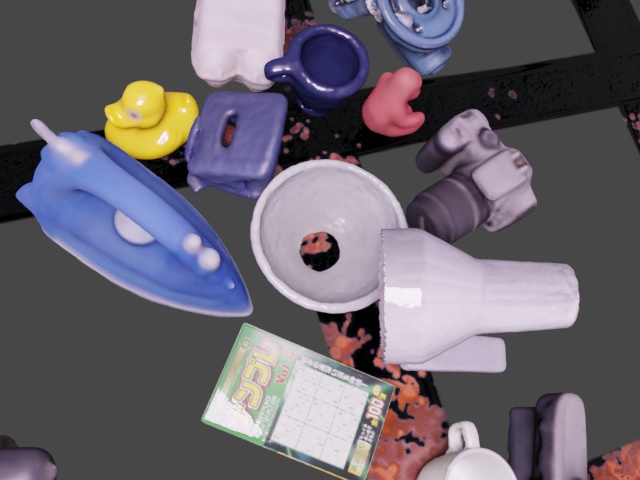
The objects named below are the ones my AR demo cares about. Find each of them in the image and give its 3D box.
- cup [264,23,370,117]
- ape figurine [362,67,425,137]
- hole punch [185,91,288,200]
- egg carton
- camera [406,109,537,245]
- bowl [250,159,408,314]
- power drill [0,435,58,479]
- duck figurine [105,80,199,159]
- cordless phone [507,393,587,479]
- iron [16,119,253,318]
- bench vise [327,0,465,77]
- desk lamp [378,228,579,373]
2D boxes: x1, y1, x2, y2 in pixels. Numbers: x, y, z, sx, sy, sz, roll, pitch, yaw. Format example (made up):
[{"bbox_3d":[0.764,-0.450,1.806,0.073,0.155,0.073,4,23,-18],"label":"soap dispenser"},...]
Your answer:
[{"bbox_3d":[-0.010,-0.182,0.659,0.118,0.095,0.091,-12,76,-16],"label":"cup"},{"bbox_3d":[0.093,-0.169,0.680,0.076,0.092,0.078,-12,76,-16],"label":"ape figurine"},{"bbox_3d":[-0.091,-0.106,0.620,0.101,0.091,0.109,13,71,-8],"label":"hole punch"},{"bbox_3d":[-0.095,-0.249,0.673,0.107,0.069,0.150,3,73,-12],"label":"egg carton"},{"bbox_3d":[0.162,-0.064,0.659,0.137,0.100,0.143,-31,82,-19],"label":"camera"},{"bbox_3d":[0.006,0.002,0.618,0.167,0.074,0.167,4,73,-12],"label":"bowl"},{"bbox_3d":[-0.296,0.193,0.422,0.230,0.208,0.075,-12,76,-16],"label":"power drill"},{"bbox_3d":[-0.181,-0.138,0.612,0.105,0.086,0.077,-24,80,-18],"label":"duck figurine"},{"bbox_3d":[0.263,0.222,0.552,0.094,0.185,0.147,8,72,-10],"label":"cordless phone"},{"bbox_3d":[-0.164,-0.016,0.550,0.258,0.141,0.119,35,70,-1],"label":"iron"},{"bbox_3d":[0.089,-0.306,0.652,0.207,0.219,0.121,27,70,-3],"label":"bench vise"},{"bbox_3d":[0.129,0.065,0.553,0.203,0.213,0.118,4,73,-11],"label":"desk lamp"}]
